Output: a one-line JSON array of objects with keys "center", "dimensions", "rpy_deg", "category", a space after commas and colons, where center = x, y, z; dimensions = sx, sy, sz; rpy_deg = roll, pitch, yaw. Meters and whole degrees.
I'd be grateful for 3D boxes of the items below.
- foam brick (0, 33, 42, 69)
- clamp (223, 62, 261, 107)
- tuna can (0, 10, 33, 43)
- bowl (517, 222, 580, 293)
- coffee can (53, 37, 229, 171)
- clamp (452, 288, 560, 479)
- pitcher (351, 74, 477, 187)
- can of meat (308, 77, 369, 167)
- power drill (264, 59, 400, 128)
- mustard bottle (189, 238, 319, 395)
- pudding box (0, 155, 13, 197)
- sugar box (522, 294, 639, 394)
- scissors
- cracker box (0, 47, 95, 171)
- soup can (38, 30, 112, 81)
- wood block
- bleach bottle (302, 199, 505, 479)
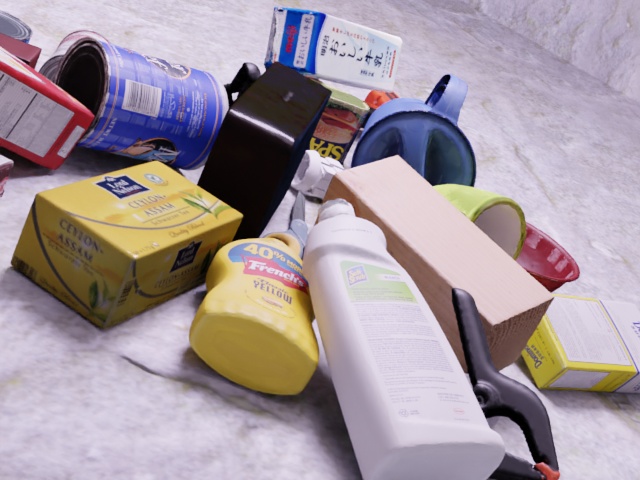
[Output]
[{"center": [-0.323, -0.174, 1.049], "dimensions": [0.078, 0.053, 0.051], "rpy_deg": [20, 23, -12], "category": "foam brick"}, {"center": [-0.115, -0.155, 1.203], "dimensions": [0.165, 0.036, 0.209], "rpy_deg": [-10, -4, 15], "category": "clamp"}, {"center": [-0.355, -0.222, 1.144], "dimensions": [0.086, 0.034, 0.086], "rpy_deg": [22, 22, -10], "category": "tuna can"}, {"center": [0.206, 0.020, 1.194], "dimensions": [0.162, 0.055, 0.162], "rpy_deg": [22, 22, -10], "category": "bowl"}, {"center": [-0.174, -0.129, 1.033], "dimensions": [0.140, 0.103, 0.103], "rpy_deg": [10, 27, -43], "category": "coffee can"}, {"center": [0.111, 0.131, 0.831], "dimensions": [0.171, 0.120, 0.039], "rpy_deg": [54, -4, 25], "category": "clamp"}, {"center": [0.109, -0.108, 1.233], "dimensions": [0.149, 0.145, 0.243], "rpy_deg": [-18, 13, 7], "category": "pitcher"}, {"center": [-0.001, -0.142, 1.291], "dimensions": [0.102, 0.084, 0.057], "rpy_deg": [17, 23, -24], "category": "can of meat"}, {"center": [0.023, -0.197, 1.480], "dimensions": [0.187, 0.057, 0.184], "rpy_deg": [9, 31, -31], "category": "power drill"}, {"center": [-0.046, 0.046, 0.856], "dimensions": [0.096, 0.058, 0.191], "rpy_deg": [25, 21, -9], "category": "mustard bottle"}, {"center": [-0.306, -0.056, 0.825], "dimensions": [0.090, 0.039, 0.113], "rpy_deg": [28, 19, 7], "category": "pudding box"}, {"center": [0.269, 0.104, 1.065], "dimensions": [0.175, 0.048, 0.093], "rpy_deg": [11, 46, -39], "category": "sugar box"}, {"center": [-0.007, 0.001, 1.055], "dimensions": [0.096, 0.016, 0.201], "rpy_deg": [30, 23, 5], "category": "scissors"}, {"center": [-0.312, -0.145, 0.885], "dimensions": [0.164, 0.072, 0.213], "rpy_deg": [34, 2, 21], "category": "cracker box"}, {"center": [-0.250, -0.173, 1.105], "dimensions": [0.068, 0.069, 0.102], "rpy_deg": [22, 23, -10], "category": "soup can"}, {"center": [0.095, 0.027, 0.965], "dimensions": [0.090, 0.090, 0.206], "rpy_deg": [-19, 53, -40], "category": "wood block"}, {"center": [0.049, 0.068, 0.810], "dimensions": [0.102, 0.068, 0.251], "rpy_deg": [6, 45, -26], "category": "bleach bottle"}]
